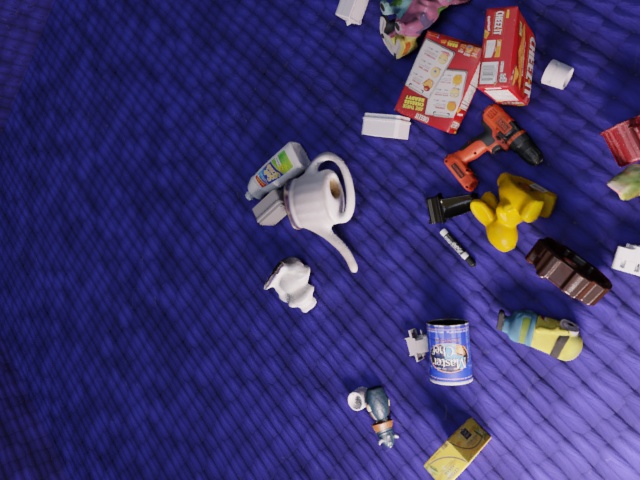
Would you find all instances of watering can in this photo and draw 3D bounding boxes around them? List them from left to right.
[{"bbox_3d":[0.004,-0.074,1.469,0.223,0.349,0.104,-9,-6,35],"label":"watering can"}]

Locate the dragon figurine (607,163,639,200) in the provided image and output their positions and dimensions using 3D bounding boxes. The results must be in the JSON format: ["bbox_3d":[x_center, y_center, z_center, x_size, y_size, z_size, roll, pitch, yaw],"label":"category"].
[{"bbox_3d":[0.767,-0.089,0.960,0.410,0.244,0.121,-2,-8,21],"label":"dragon figurine"}]

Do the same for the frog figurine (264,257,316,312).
[{"bbox_3d":[-0.071,0.132,1.539,0.159,0.136,0.124,33,13,-8],"label":"frog figurine"}]
